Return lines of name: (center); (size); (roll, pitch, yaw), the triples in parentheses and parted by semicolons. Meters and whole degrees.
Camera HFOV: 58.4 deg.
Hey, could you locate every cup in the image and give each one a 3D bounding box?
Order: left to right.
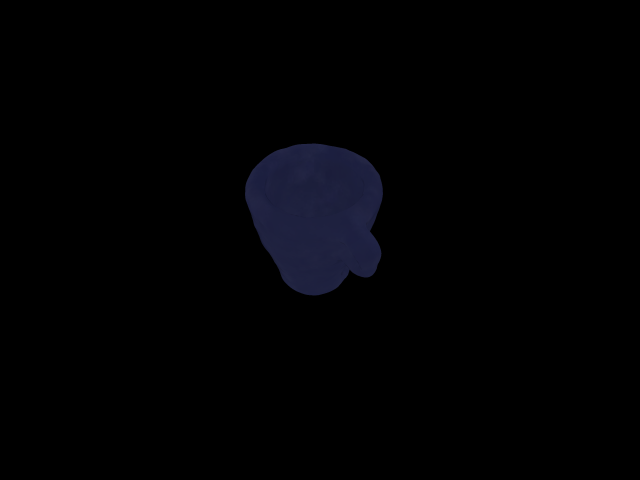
cup: (0.004, 0.001, 0.400); (0.092, 0.095, 0.117); (-24, 50, -22)
